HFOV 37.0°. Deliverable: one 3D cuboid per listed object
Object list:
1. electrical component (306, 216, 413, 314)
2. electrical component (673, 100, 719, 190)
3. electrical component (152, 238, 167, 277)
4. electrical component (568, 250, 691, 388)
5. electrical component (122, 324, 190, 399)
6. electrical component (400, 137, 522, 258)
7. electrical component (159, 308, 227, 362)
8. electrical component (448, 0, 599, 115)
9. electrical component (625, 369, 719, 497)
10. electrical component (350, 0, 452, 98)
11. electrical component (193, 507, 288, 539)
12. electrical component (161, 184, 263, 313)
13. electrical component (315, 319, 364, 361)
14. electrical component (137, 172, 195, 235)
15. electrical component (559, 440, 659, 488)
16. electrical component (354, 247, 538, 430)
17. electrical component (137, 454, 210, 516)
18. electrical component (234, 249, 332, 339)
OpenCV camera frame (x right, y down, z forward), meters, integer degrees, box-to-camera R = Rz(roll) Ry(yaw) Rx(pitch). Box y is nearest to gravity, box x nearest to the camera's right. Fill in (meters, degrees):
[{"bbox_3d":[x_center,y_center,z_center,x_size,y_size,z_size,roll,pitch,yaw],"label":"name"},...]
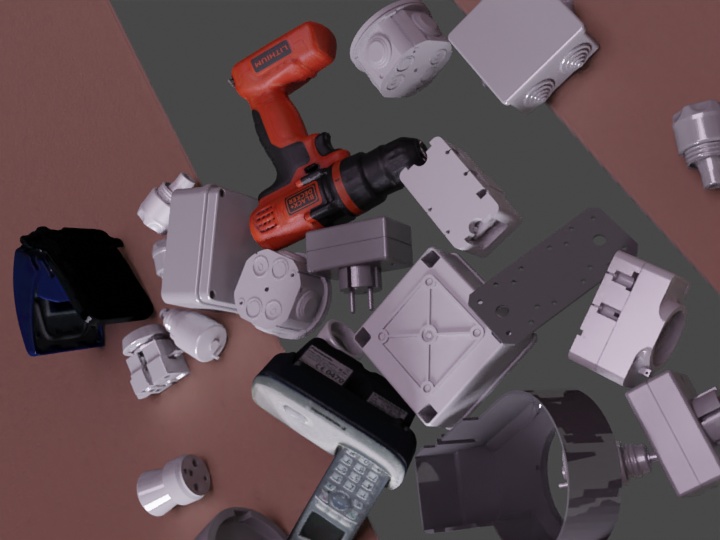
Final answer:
[{"bbox_3d":[0.000,0.000,0.942,0.083,0.047,0.075,-10,75,30],"label":"electrical component"},{"bbox_3d":[0.259,-0.092,0.801,0.043,0.043,0.062,-15,75,29],"label":"electrical component"},{"bbox_3d":[-0.185,0.001,1.065,0.035,0.035,0.061,-22,72,27],"label":"electrical component"},{"bbox_3d":[0.206,0.040,0.804,0.056,0.050,0.089,27,96,33],"label":"electrical component"},{"bbox_3d":[-0.203,0.086,1.054,0.066,0.048,0.055,-33,73,23],"label":"electrical component"},{"bbox_3d":[0.086,-0.059,0.895,0.050,0.056,0.089,-45,61,17],"label":"electrical component"},{"bbox_3d":[-0.164,0.058,1.037,0.078,0.040,0.040,28,96,33],"label":"electrical component"},{"bbox_3d":[0.137,-0.189,0.892,0.100,0.048,0.099,-44,62,18],"label":"electrical component"},{"bbox_3d":[0.247,0.108,0.767,0.076,0.047,0.083,-33,65,23],"label":"electrical component"},{"bbox_3d":[0.036,-0.192,0.938,0.080,0.080,0.051,-42,67,19],"label":"electrical component"},{"bbox_3d":[-0.106,0.266,0.924,0.060,0.108,0.108,-42,62,26],"label":"electrical component"},{"bbox_3d":[-0.136,-0.019,1.012,0.057,0.078,0.113,-1,80,35],"label":"electrical component"},{"bbox_3d":[-0.034,0.080,0.952,0.065,0.044,0.044,-42,62,23],"label":"electrical component"},{"bbox_3d":[-0.190,-0.069,1.076,0.062,0.043,0.043,-51,60,12],"label":"electrical component"},{"bbox_3d":[0.187,0.145,0.802,0.078,0.040,0.040,-14,73,17],"label":"electrical component"},{"bbox_3d":[0.069,0.056,0.883,0.108,0.056,0.108,-50,60,14],"label":"electrical component"},{"bbox_3d":[-0.175,0.202,1.014,0.055,0.045,0.045,-27,68,25],"label":"electrical component"},{"bbox_3d":[-0.070,0.021,0.979,0.080,0.051,0.080,-7,77,31],"label":"electrical component"}]
